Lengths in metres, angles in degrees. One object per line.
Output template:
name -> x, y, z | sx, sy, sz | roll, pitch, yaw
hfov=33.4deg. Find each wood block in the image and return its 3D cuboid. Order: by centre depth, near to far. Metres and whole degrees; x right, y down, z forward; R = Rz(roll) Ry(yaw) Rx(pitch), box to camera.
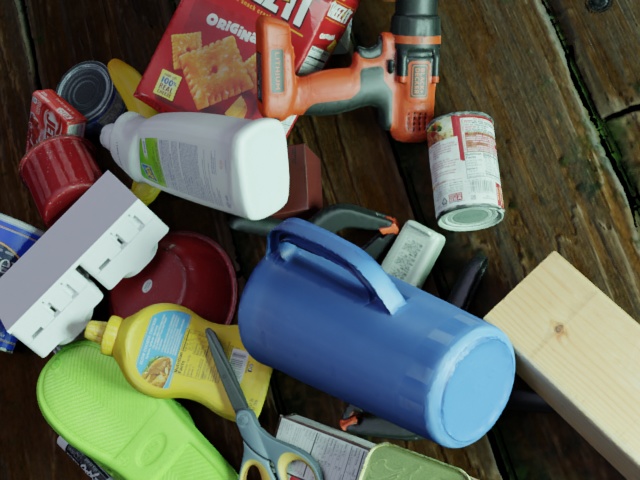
wood block -> 0.245, 0.119, 0.914 | 0.091, 0.090, 0.206 | -43, 69, -6

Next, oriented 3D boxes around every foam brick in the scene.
foam brick -> -0.029, -0.055, 1.131 | 0.053, 0.051, 0.078 | -8, 70, 17

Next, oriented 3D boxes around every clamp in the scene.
clamp -> 0.109, 0.120, 1.020 | 0.210, 0.036, 0.164 | -25, 68, 14
clamp -> -0.007, 0.001, 1.085 | 0.171, 0.120, 0.039 | -26, 19, 9

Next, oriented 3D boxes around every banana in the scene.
banana -> -0.207, -0.120, 1.226 | 0.069, 0.037, 0.198 | -4, 75, -3

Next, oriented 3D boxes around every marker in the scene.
marker -> -0.237, 0.247, 1.133 | 0.121, 0.020, 0.020 | 37, 89, 28

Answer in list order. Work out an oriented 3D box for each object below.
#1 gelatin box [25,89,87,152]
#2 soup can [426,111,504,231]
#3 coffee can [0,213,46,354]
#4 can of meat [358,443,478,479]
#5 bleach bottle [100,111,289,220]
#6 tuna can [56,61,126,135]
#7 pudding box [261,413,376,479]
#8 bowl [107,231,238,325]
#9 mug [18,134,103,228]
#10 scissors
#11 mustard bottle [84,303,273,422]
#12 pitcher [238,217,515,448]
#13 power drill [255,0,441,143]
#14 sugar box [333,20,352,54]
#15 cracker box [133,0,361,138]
gelatin box -> -0.313, -0.122, 1.259 | 0.073, 0.030, 0.089 | 40, 130, 28
soup can -> 0.143, -0.067, 1.054 | 0.069, 0.068, 0.102 | -11, 69, 19
coffee can -> -0.369, 0.046, 1.210 | 0.103, 0.102, 0.140 | 17, 80, 26
can of meat -> 0.096, 0.227, 0.964 | 0.102, 0.083, 0.057 | 15, 79, 26
bleach bottle -> -0.144, -0.095, 1.116 | 0.251, 0.067, 0.102 | 18, 123, 39
tuna can -> -0.276, -0.172, 1.284 | 0.086, 0.033, 0.086 | -7, 70, 20
pudding box -> 0.003, 0.226, 1.024 | 0.114, 0.039, 0.090 | 17, 88, 25
bowl -> -0.172, 0.059, 1.151 | 0.162, 0.055, 0.162 | -8, 69, 20
mug -> -0.289, -0.051, 1.217 | 0.081, 0.093, 0.117 | 58, 139, 36
scissors -> -0.051, 0.175, 1.016 | 0.096, 0.016, 0.202 | -13, 82, 20
mustard bottle -> -0.142, 0.116, 1.073 | 0.191, 0.058, 0.096 | 16, 71, -1
pitcher -> 0.046, 0.081, 0.942 | 0.243, 0.149, 0.145 | 21, 92, 45
power drill -> 0.030, -0.188, 1.072 | 0.187, 0.057, 0.184 | -2, 103, -9
sugar box -> -0.008, -0.296, 1.208 | 0.093, 0.048, 0.176 | -1, 71, 23
cracker box -> -0.082, -0.206, 1.153 | 0.164, 0.072, 0.214 | 34, 103, 19
